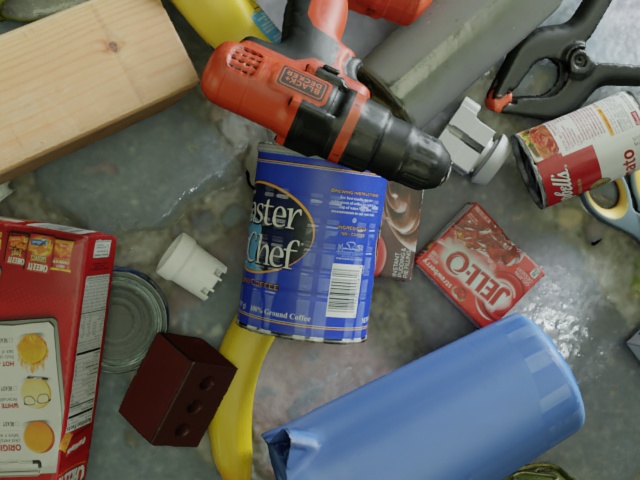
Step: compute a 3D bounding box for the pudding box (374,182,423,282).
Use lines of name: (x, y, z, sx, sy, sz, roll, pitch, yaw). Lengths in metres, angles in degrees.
pudding box: (0.037, -0.026, 0.888, 0.090, 0.039, 0.113, 7, 91, -7)

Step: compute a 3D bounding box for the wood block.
wood block: (-0.207, -0.107, 0.793, 0.205, 0.090, 0.091, -29, 96, -26)

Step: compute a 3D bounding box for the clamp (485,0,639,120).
clamp: (0.216, -0.164, 0.904, 0.171, 0.039, 0.120, -21, 95, -6)

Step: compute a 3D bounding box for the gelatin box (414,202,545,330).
gelatin box: (0.134, 0.024, 0.907, 0.073, 0.030, 0.089, -45, 97, -3)

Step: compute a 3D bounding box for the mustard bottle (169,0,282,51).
mustard bottle: (-0.063, -0.163, 0.839, 0.058, 0.096, 0.191, -39, 98, 9)

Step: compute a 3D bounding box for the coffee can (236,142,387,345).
coffee can: (-0.005, 0.001, 0.816, 0.102, 0.103, 0.140, 7, 94, -8)

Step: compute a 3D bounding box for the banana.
banana: (-0.055, 0.110, 0.884, 0.069, 0.037, 0.198, 24, 90, -7)

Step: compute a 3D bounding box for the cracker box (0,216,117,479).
cracker box: (-0.253, 0.089, 0.821, 0.164, 0.072, 0.214, 8, 93, 12)

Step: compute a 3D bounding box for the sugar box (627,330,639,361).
sugar box: (0.360, 0.067, 0.922, 0.176, 0.048, 0.093, -43, 103, -10)

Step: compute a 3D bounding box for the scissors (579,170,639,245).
scissors: (0.276, 0.009, 0.932, 0.096, 0.016, 0.202, -4, 93, -6)

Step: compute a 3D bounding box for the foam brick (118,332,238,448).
foam brick: (-0.114, 0.120, 0.854, 0.052, 0.051, 0.078, 16, 104, -50)

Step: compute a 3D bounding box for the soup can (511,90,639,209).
soup can: (0.219, -0.075, 0.888, 0.102, 0.068, 0.068, -22, 95, 2)

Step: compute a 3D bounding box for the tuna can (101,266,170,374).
tuna can: (-0.166, 0.065, 0.869, 0.086, 0.034, 0.086, 0, 93, -8)

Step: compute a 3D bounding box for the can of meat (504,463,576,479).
can of meat: (0.189, 0.243, 0.891, 0.057, 0.102, 0.084, -8, 96, -8)

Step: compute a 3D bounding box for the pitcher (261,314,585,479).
pitcher: (0.087, 0.167, 0.864, 0.242, 0.149, 0.145, -28, 83, -6)

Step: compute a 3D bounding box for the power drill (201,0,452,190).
power drill: (0.027, -0.135, 0.775, 0.184, 0.057, 0.187, 25, 54, -4)

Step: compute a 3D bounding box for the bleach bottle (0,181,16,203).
bleach bottle: (-0.337, -0.121, 0.825, 0.102, 0.068, 0.251, -40, 99, -2)
